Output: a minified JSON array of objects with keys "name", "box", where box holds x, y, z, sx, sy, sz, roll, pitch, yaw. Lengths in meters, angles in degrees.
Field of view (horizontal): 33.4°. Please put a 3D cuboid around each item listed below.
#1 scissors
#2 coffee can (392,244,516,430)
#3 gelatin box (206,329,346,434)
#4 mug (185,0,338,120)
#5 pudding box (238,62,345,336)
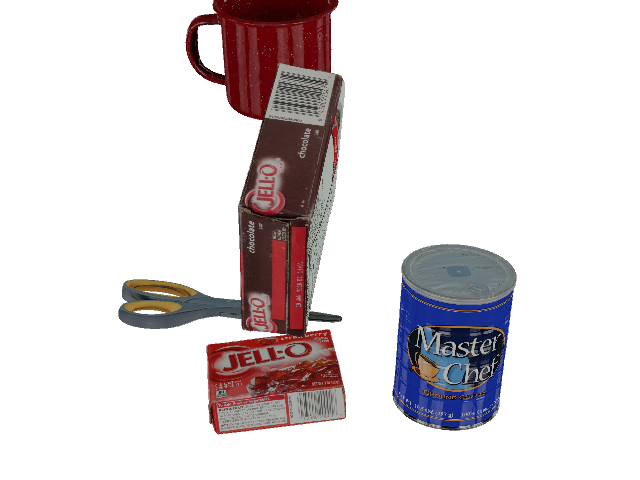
[{"name":"scissors","box":[-0.090,0.066,0.945,0.202,0.016,0.096,10,20,15]},{"name":"coffee can","box":[0.122,0.088,0.986,0.103,0.140,0.103,1,27,-1]},{"name":"gelatin box","box":[-0.031,0.093,0.718,0.089,0.030,0.073,-6,26,-4]},{"name":"mug","box":[-0.045,-0.143,0.811,0.117,0.081,0.093,2,33,5]},{"name":"pudding box","box":[-0.015,-0.021,0.550,0.039,0.113,0.090,10,-43,5]}]
